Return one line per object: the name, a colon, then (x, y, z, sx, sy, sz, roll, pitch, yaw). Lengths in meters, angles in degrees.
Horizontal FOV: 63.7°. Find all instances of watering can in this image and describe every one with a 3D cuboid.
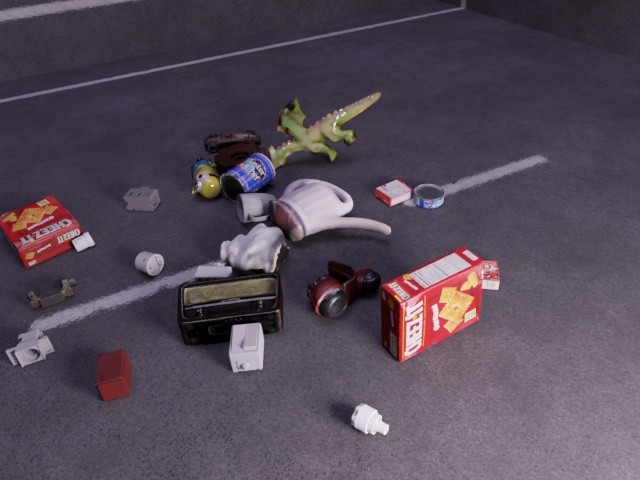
watering can: (0.004, -0.070, 1.383, 0.227, 0.101, 0.352, -29, 45, -27)

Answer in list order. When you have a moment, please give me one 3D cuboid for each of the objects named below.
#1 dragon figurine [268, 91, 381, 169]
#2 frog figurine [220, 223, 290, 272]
dragon figurine: (-0.018, -0.366, 1.636, 0.241, 0.404, 0.125, 18, 37, -40)
frog figurine: (-0.169, 0.016, 1.278, 0.160, 0.120, 0.140, 18, 60, 11)
